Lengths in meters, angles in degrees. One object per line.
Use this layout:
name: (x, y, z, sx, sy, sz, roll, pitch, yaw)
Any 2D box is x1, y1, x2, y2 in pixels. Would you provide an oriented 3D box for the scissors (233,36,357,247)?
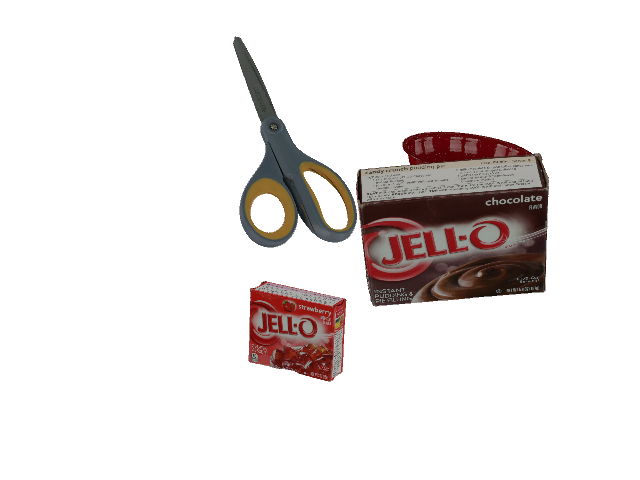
scissors: (-0.049, -0.072, 0.827, 0.096, 0.202, 0.016, -28, -22, -23)

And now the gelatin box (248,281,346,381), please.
gelatin box: (-0.023, 0.083, 0.976, 0.089, 0.073, 0.030, 11, 19, 25)

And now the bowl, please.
bowl: (0.174, -0.081, 1.274, 0.162, 0.055, 0.162, 5, 22, -2)

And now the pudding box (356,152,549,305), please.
pudding box: (0.081, -0.006, 0.655, 0.113, 0.039, 0.090, -7, -44, 4)
